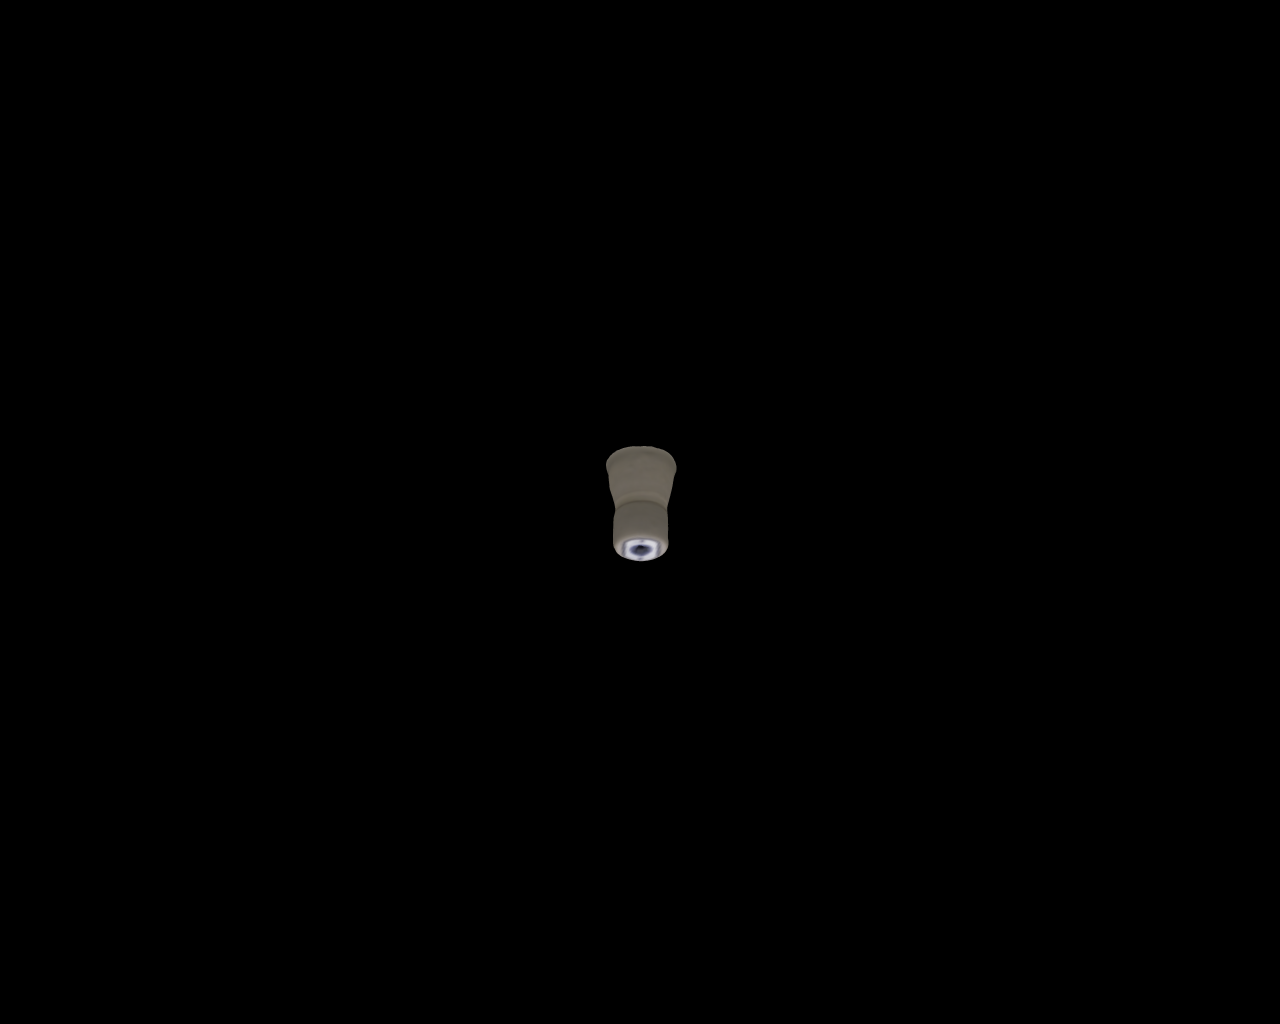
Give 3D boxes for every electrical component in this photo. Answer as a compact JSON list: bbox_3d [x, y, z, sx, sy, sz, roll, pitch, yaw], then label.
[{"bbox_3d":[0.001,-0.003,0.650,0.044,0.065,0.044,0,-32,0],"label":"electrical component"}]
